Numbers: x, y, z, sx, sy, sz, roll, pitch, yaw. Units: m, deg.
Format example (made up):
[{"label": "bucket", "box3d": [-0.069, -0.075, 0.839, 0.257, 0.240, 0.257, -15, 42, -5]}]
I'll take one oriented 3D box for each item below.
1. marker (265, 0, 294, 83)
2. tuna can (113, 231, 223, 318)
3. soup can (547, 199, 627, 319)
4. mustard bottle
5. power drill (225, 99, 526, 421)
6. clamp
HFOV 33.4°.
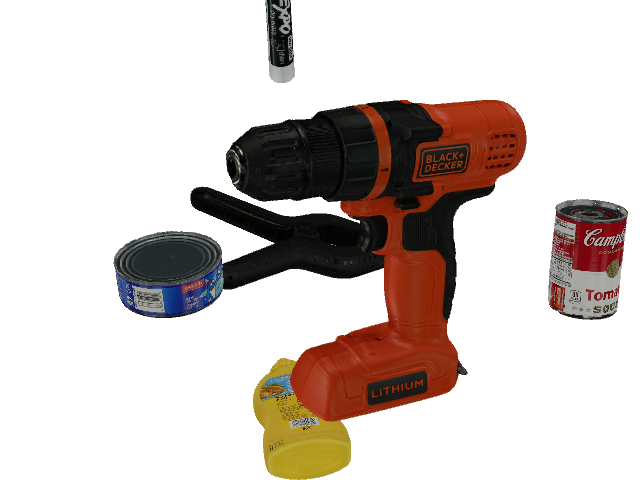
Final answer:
[{"label": "marker", "box3d": [-0.029, -0.163, 0.745, 0.020, 0.020, 0.121, 0, -43, 1]}, {"label": "tuna can", "box3d": [-0.120, 0.027, 0.853, 0.086, 0.034, 0.086, -2, 28, 1]}, {"label": "soup can", "box3d": [0.259, 0.018, 1.039, 0.068, 0.102, 0.068, 1, 18, 0]}, {"label": "mustard bottle", "box3d": [-0.029, 0.197, 1.249, 0.096, 0.058, 0.192, -7, 29, -8]}, {"label": "power drill", "box3d": [0.028, 0.011, 0.618, 0.184, 0.188, 0.057, -8, 30, -26]}, {"label": "clamp", "box3d": [-0.022, 0.007, 1.043, 0.209, 0.036, 0.164, 8, 30, -13]}]
